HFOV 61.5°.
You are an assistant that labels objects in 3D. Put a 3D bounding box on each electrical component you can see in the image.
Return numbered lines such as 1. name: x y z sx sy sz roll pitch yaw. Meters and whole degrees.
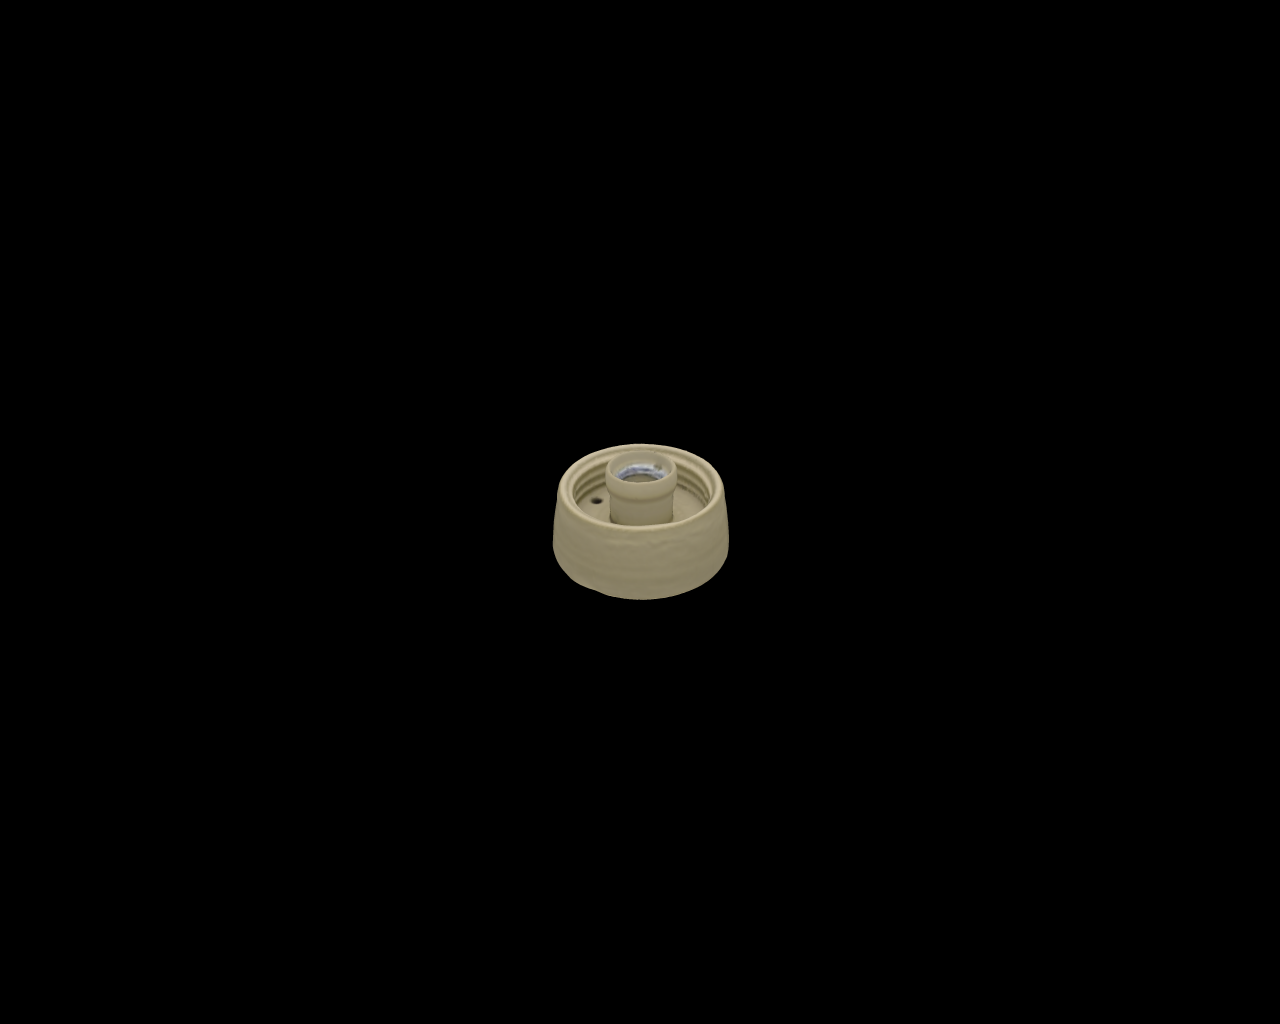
1. electrical component: 0.001 -0.003 0.650 0.108 0.060 0.108 0 34 0
